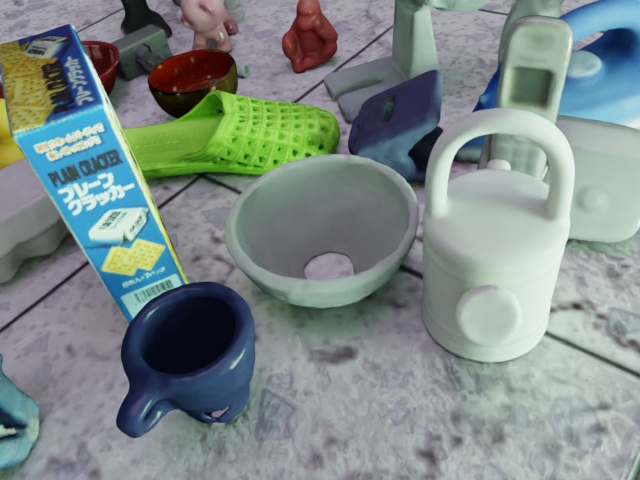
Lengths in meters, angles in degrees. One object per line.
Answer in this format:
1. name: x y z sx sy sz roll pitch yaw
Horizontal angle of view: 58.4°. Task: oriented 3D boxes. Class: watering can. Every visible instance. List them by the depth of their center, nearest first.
1. watering can: 0.124 -0.001 0.403 0.101 0.194 0.172 -11 45 0

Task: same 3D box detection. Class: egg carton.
1. egg carton: -0.308 -0.027 0.595 0.107 0.069 0.150 31 57 33

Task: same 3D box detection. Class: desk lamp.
1. desk lamp: 0.102 -0.270 0.661 0.203 0.214 0.117 -19 45 -8

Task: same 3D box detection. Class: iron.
1. iron: 0.256 -0.176 0.591 0.258 0.142 0.118 -19 45 -9

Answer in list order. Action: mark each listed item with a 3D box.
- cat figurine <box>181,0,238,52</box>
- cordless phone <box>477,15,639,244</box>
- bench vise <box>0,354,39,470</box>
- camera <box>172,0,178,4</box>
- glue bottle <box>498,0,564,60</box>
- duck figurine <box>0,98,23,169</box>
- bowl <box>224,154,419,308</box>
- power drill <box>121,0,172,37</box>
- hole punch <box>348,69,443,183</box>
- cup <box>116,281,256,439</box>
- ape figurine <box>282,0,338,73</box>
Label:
1. cat figurine: -0.169 -0.342 0.848 0.067 0.118 0.127 -6 45 4
2. cordless phone: 0.212 -0.092 0.484 0.147 0.185 0.094 11 49 21
3. bench vise: -0.277 0.118 0.339 0.121 0.220 0.207 -15 45 -4
4. camera: -0.184 -0.483 1.004 0.136 0.101 0.143 20 52 27
5. glue bottle: 0.247 -0.263 0.656 0.037 0.173 0.078 -31 48 -20
6. duck figurine: -0.378 -0.126 0.694 0.077 0.086 0.104 -1 46 9
7. bowl: 0.005 0.002 0.507 0.167 0.075 0.167 -5 45 5
8. power drill: -0.301 -0.416 0.881 0.076 0.209 0.229 -24 46 -13
9. hole punch: 0.081 -0.119 0.601 0.101 0.091 0.108 2 46 12
10. cup: -0.090 0.102 0.410 0.091 0.095 0.118 14 50 23
11. ape figurine: -0.014 -0.288 0.785 0.077 0.092 0.076 8 48 18
